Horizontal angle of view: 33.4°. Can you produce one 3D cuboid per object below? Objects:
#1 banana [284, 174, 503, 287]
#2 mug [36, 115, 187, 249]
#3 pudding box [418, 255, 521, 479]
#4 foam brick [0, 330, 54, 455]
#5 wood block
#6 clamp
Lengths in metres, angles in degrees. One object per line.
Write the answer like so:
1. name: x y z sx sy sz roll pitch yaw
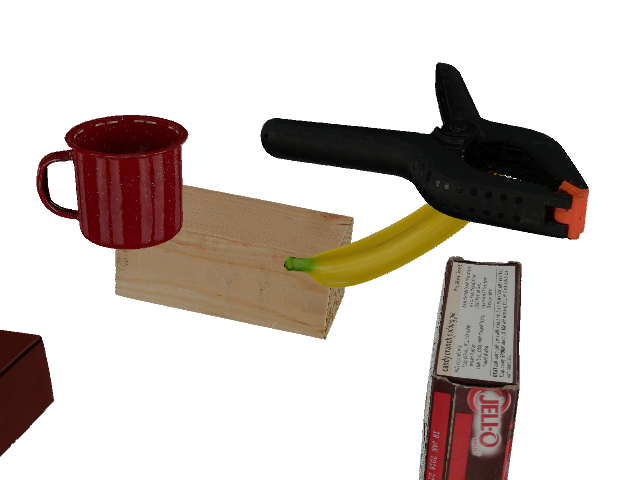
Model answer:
1. banana: 0.070 -0.005 0.899 0.198 0.037 0.069 -27 -20 9
2. mug: -0.161 -0.044 0.829 0.117 0.081 0.093 -4 26 -12
3. pudding box: 0.066 0.070 0.471 0.039 0.090 0.113 6 26 6
4. foam brick: -0.216 0.098 0.680 0.053 0.051 0.078 6 29 22
5. wood block: -0.082 0.016 1.015 0.206 0.090 0.090 11 29 9
6. clamp: 0.073 -0.052 0.658 0.164 0.036 0.210 -19 36 -24
